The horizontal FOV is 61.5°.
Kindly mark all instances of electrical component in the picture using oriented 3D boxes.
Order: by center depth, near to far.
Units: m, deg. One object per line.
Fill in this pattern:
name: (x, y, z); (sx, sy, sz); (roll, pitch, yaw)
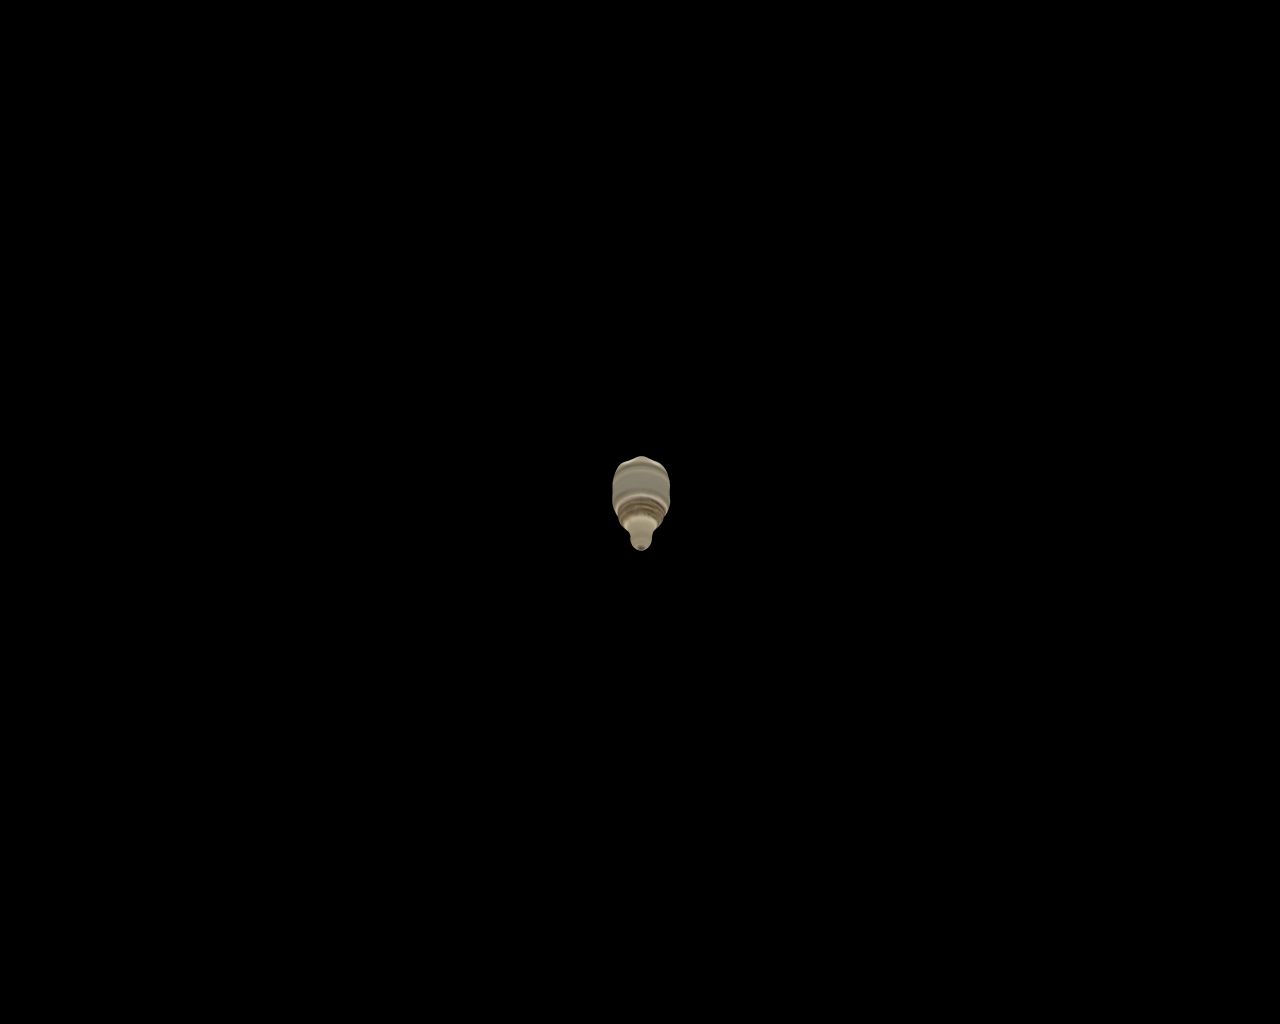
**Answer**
electrical component: (0.001, -0.003, 0.650); (0.035, 0.061, 0.035); (0, -37, 0)
